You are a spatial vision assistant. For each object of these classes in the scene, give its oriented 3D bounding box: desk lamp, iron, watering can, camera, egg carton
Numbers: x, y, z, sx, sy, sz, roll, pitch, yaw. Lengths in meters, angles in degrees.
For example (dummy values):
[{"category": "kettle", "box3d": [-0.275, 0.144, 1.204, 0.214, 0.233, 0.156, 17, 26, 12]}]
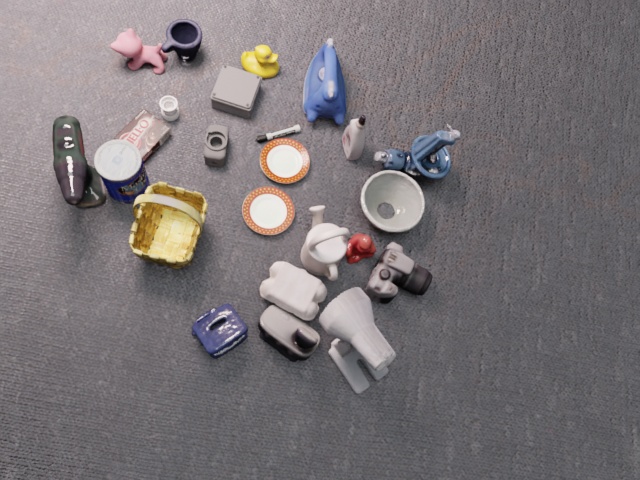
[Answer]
[{"category": "desk lamp", "box3d": [0.087, 0.223, 1.273, 0.118, 0.213, 0.203, -32, 80, -17]}, {"category": "iron", "box3d": [0.020, -0.443, 1.518, 0.119, 0.141, 0.258, 2, 72, -8]}, {"category": "watering can", "box3d": [0.010, 0.005, 1.342, 0.101, 0.194, 0.173, -34, 80, -17]}, {"category": "camera", "box3d": [0.198, 0.091, 1.394, 0.137, 0.100, 0.143, 27, 70, 1]}, {"category": "egg carton", "box3d": [-0.062, 0.119, 1.359, 0.150, 0.069, 0.107, 27, 70, 0]}]

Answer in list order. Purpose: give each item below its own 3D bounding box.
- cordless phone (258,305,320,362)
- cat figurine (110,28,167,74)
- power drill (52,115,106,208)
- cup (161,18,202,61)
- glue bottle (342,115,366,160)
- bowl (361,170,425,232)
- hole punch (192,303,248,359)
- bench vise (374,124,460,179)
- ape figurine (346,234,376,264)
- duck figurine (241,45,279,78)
[{"category": "cordless phone", "box3d": [-0.064, 0.198, 1.272, 0.147, 0.185, 0.094, 32, 70, 2]}, {"category": "cat figurine", "box3d": [-0.463, -0.491, 1.467, 0.128, 0.117, 0.067, 4, 71, -8]}, {"category": "power drill", "box3d": [-0.547, -0.153, 1.295, 0.076, 0.208, 0.229, -13, 75, -13]}, {"category": "cup", "box3d": [-0.362, -0.508, 1.501, 0.118, 0.095, 0.091, -42, 83, -19]}, {"category": "glue bottle", "box3d": [0.092, -0.272, 1.457, 0.037, 0.173, 0.078, -13, 74, -13]}, {"category": "bowl", "box3d": [0.178, -0.089, 1.463, 0.167, 0.074, 0.167, 3, 72, -8]}, {"category": "hole punch", "box3d": [-0.228, 0.203, 1.293, 0.109, 0.091, 0.101, -33, 80, -17]}, {"category": "bench vise", "box3d": [0.253, -0.207, 1.437, 0.208, 0.219, 0.121, -18, 75, -14]}, {"category": "ape figurine", "box3d": [0.102, 0.015, 1.408, 0.078, 0.092, 0.076, 16, 70, -4]}, {"category": "duck figurine", "box3d": [-0.159, -0.488, 1.533, 0.104, 0.086, 0.077, 14, 70, -4]}]
